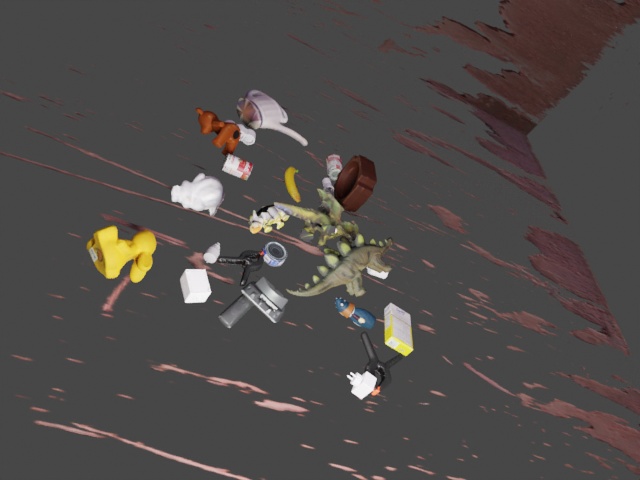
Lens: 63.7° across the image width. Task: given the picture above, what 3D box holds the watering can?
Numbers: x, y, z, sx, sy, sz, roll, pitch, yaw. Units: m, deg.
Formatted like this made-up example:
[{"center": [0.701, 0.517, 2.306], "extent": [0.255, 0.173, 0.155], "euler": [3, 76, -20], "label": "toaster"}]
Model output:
[{"center": [-0.214, -0.519, 2.199], "extent": [0.351, 0.102, 0.227], "euler": [50, 40, 15], "label": "watering can"}]

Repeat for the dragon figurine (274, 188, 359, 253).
[{"center": [0.006, -0.097, 1.928], "extent": [0.406, 0.120, 0.249], "euler": [36, 34, -24], "label": "dragon figurine"}]

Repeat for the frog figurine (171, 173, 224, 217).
[{"center": [-0.401, -0.160, 1.690], "extent": [0.158, 0.121, 0.140], "euler": [23, 59, -37], "label": "frog figurine"}]
